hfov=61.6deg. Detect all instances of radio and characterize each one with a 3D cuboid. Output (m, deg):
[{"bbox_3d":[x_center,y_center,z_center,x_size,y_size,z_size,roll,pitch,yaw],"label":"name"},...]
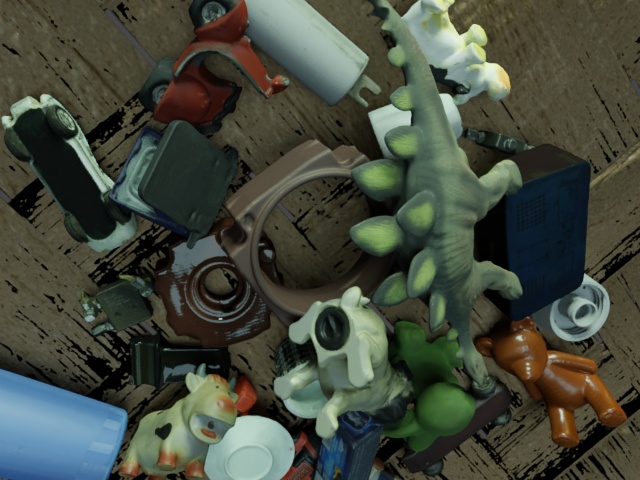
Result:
[{"bbox_3d":[0.290,-0.009,0.734,0.131,0.073,0.229,-24,127,-9],"label":"radio"}]

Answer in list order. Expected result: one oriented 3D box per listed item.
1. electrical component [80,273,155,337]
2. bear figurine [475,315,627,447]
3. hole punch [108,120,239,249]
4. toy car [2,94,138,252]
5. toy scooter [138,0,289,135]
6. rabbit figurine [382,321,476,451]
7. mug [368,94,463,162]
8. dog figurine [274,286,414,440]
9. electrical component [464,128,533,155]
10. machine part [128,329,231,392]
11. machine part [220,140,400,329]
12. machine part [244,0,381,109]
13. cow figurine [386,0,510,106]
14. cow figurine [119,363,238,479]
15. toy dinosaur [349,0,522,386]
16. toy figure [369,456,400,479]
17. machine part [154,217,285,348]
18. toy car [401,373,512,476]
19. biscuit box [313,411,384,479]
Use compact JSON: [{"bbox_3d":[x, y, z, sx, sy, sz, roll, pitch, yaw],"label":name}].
[{"bbox_3d":[-0.264,0.082,0.706,0.102,0.045,0.078,-18,106,-5],"label":"electrical component"},{"bbox_3d":[0.339,0.205,0.808,0.195,0.132,0.120,33,123,-23],"label":"bear figurine"},{"bbox_3d":[-0.177,-0.072,0.651,0.115,0.092,0.142,40,62,-45],"label":"hole punch"},{"bbox_3d":[-0.300,-0.077,0.652,0.073,0.056,0.201,-27,107,5],"label":"toy car"},{"bbox_3d":[-0.118,-0.187,0.625,0.135,0.075,0.184,32,124,-23],"label":"toy scooter"},{"bbox_3d":[0.144,0.213,0.750,0.121,0.170,0.159,32,97,-17],"label":"rabbit figurine"},{"bbox_3d":[0.128,-0.134,0.693,0.107,0.081,0.109,-20,140,12],"label":"mug"},{"bbox_3d":[0.061,0.141,0.651,0.190,0.121,0.172,8,118,-48],"label":"dog figurine"},{"bbox_3d":[0.246,-0.132,0.730,0.094,0.063,0.021,15,102,-13],"label":"electrical component"},{"bbox_3d":[-0.194,0.168,0.748,0.139,0.039,0.084,4,99,-10],"label":"machine part"},{"bbox_3d":[-0.001,-0.002,0.654,0.201,0.087,0.200,-38,115,-5],"label":"machine part"},{"bbox_3d":[-0.028,-0.241,0.644,0.243,0.079,0.079,35,97,-18],"label":"machine part"},{"bbox_3d":[0.162,-0.228,0.681,0.167,0.068,0.098,43,134,-18],"label":"cow figurine"},{"bbox_3d":[-0.178,0.247,0.714,0.085,0.127,0.195,33,134,-31],"label":"cow figurine"},{"bbox_3d":[0.129,-0.038,0.594,0.198,0.105,0.470,-26,108,-37],"label":"toy dinosaur"},{"bbox_3d":[0.083,0.372,0.844,0.064,0.058,0.154,-41,108,-23],"label":"toy figure"},{"bbox_3d":[-0.132,0.059,0.719,0.179,0.056,0.179,-3,106,-9],"label":"machine part"},{"bbox_3d":[0.213,0.289,0.846,0.202,0.053,0.089,-35,119,-3],"label":"toy car"},{"bbox_3d":[0.036,0.313,0.757,0.063,0.059,0.202,-21,134,-35],"label":"biscuit box"}]
